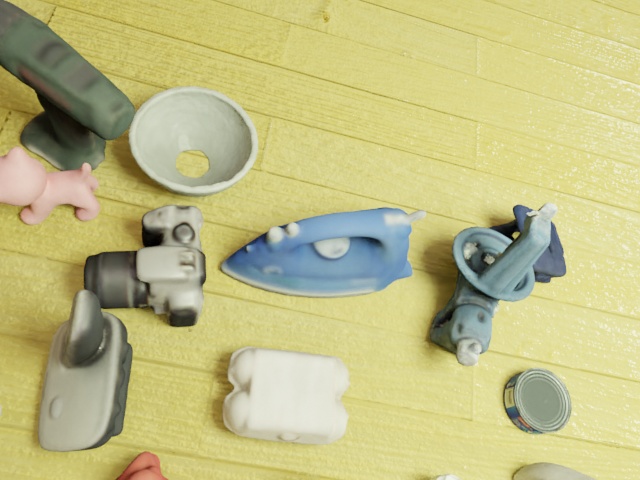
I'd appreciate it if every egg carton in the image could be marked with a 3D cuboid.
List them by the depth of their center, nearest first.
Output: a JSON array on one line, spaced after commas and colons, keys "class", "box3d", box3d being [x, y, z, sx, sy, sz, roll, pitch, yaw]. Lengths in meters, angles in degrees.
[{"class": "egg carton", "box3d": [-0.039, 0.186, 0.684, 0.150, 0.069, 0.107, 8, 65, -12]}]

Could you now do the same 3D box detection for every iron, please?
[{"class": "iron", "box3d": [0.007, 0.003, 0.738, 0.259, 0.141, 0.118, -5, 68, -17]}]

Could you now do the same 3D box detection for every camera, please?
[{"class": "camera", "box3d": [-0.209, 0.028, 0.690, 0.137, 0.100, 0.143, -1, 67, -16]}]

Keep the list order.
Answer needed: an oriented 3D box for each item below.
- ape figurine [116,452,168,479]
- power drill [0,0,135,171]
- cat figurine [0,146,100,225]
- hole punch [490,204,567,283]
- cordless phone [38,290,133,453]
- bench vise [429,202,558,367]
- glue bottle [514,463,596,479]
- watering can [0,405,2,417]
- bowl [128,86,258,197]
[{"class": "ape figurine", "box3d": [-0.183, 0.261, 0.598, 0.076, 0.092, 0.078, 3, 66, -14]}, {"class": "power drill", "box3d": [-0.328, -0.176, 0.689, 0.229, 0.208, 0.076, 32, 62, 0]}, {"class": "cat figurine", "box3d": [-0.337, -0.070, 0.690, 0.128, 0.117, 0.067, -9, 69, -19]}, {"class": "hole punch", "box3d": [0.318, 0.005, 0.851, 0.101, 0.091, 0.108, -1, 67, -16]}, {"class": "cordless phone", "box3d": [-0.247, 0.135, 0.584, 0.094, 0.185, 0.147, 1, 66, -14]}, {"class": "bench vise", "box3d": [0.233, 0.057, 0.732, 0.121, 0.219, 0.207, 9, 64, -11]}, {"class": "glue bottle", "box3d": [0.299, 0.297, 0.668, 0.037, 0.173, 0.078, -28, 76, -24]}, {"class": "watering can", "box3d": [-0.397, 0.167, 0.524, 0.173, 0.194, 0.101, -24, 74, -23]}, {"class": "bowl", "box3d": [-0.171, -0.122, 0.783, 0.168, 0.074, 0.167, 6, 65, -13]}]
